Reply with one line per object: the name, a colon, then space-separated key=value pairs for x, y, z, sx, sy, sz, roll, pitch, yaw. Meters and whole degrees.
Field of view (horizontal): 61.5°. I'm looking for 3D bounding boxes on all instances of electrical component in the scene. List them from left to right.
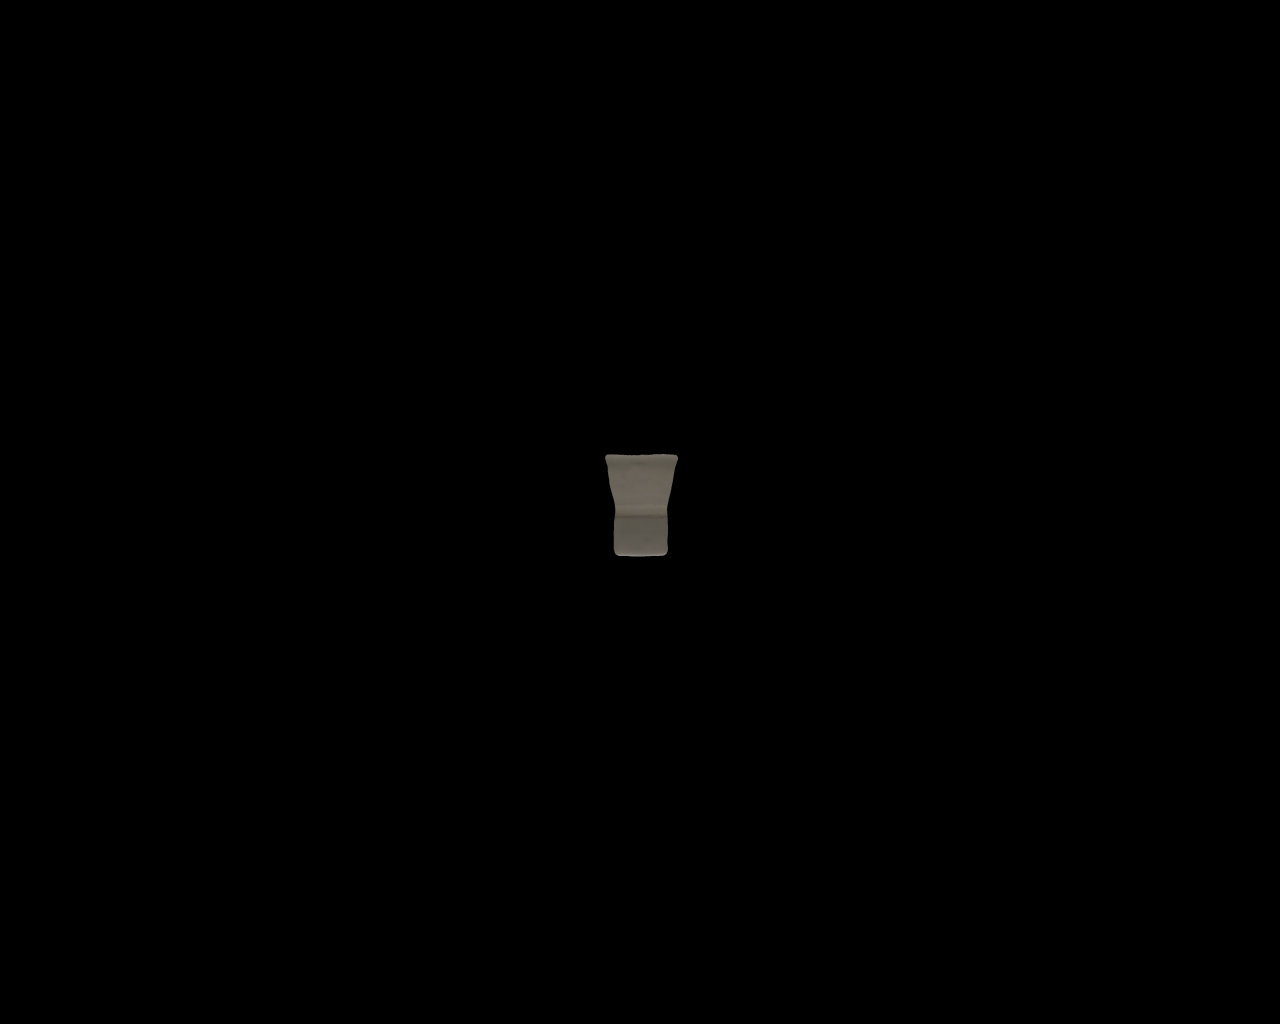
electrical component: x=0.001 y=-0.003 z=0.650 sx=0.044 sy=0.065 sz=0.044 roll=0 pitch=0 yaw=0
